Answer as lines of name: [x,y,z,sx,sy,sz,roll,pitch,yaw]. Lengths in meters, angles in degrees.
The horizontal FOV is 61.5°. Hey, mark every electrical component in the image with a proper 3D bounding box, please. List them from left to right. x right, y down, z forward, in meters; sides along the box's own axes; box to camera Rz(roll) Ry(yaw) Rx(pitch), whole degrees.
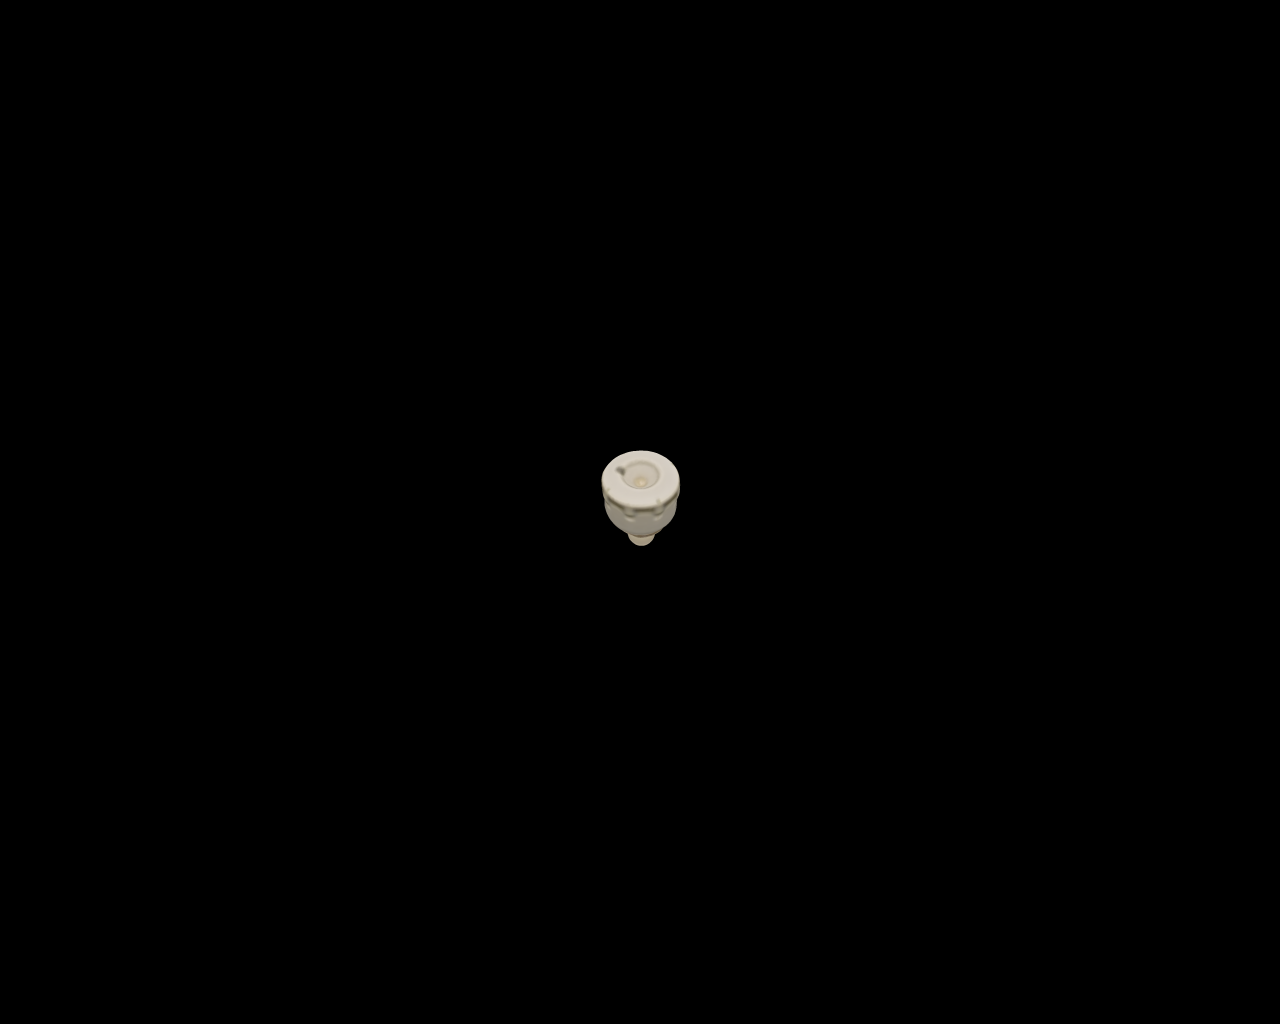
electrical component: [0.001,-0.003,0.650,0.048,0.048,0.062,0,-40,0]
